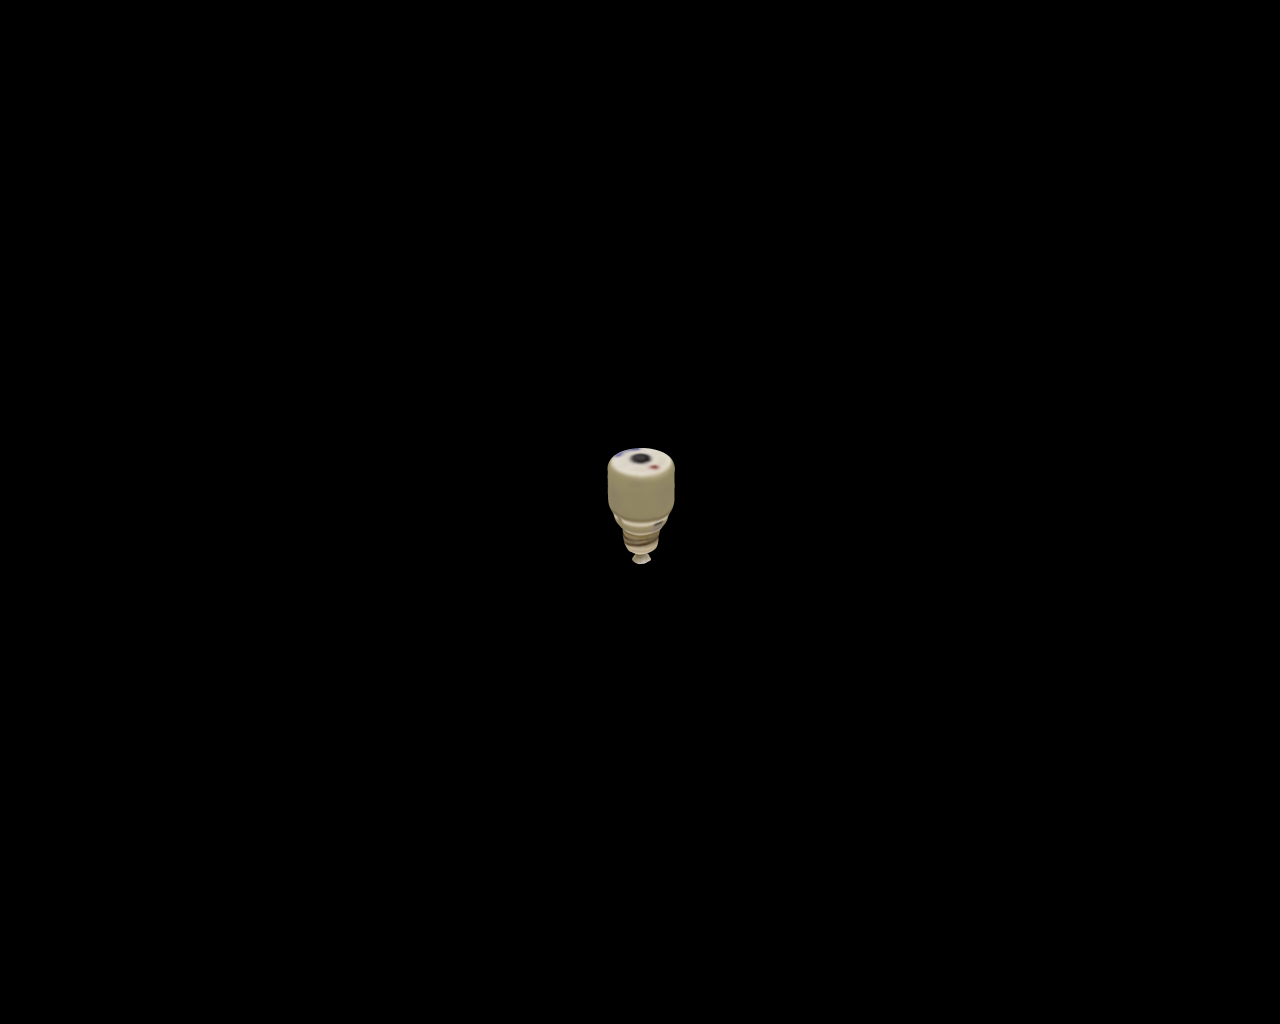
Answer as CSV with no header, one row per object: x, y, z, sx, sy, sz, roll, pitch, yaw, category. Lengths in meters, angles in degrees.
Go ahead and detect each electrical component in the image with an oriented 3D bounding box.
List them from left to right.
0.001,-0.003,0.650,0.040,0.078,0.040,0,31,0,electrical component
